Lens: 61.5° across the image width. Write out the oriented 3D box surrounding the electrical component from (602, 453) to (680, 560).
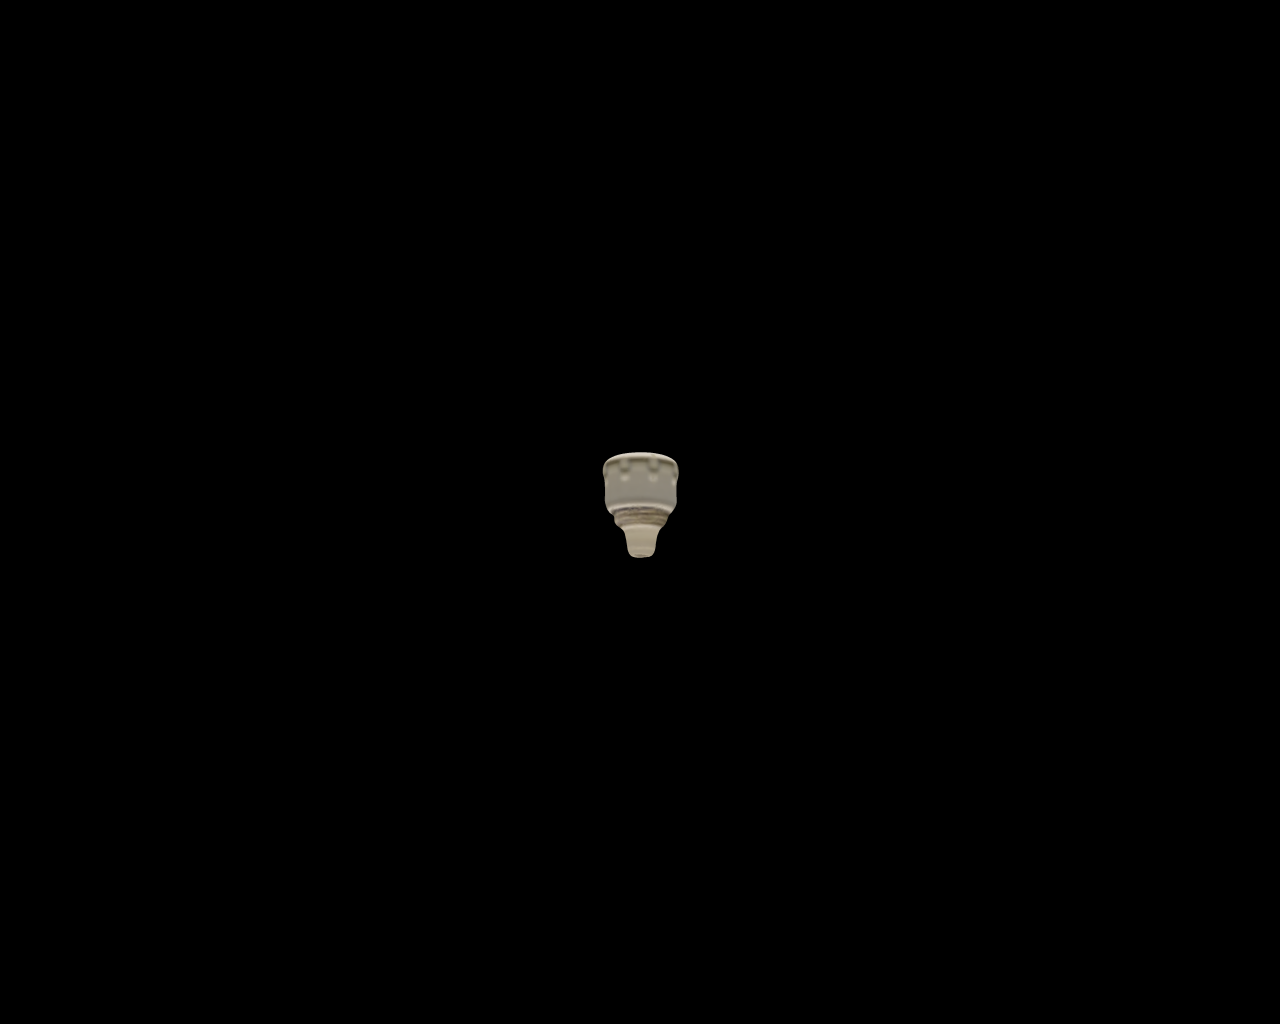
[{"bbox_3d":[0.001,-0.003,0.650,0.048,0.062,0.048,0,-11,0],"label":"electrical component"}]
